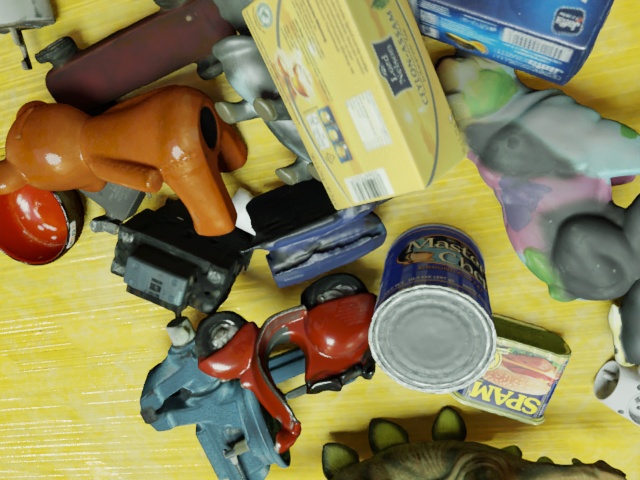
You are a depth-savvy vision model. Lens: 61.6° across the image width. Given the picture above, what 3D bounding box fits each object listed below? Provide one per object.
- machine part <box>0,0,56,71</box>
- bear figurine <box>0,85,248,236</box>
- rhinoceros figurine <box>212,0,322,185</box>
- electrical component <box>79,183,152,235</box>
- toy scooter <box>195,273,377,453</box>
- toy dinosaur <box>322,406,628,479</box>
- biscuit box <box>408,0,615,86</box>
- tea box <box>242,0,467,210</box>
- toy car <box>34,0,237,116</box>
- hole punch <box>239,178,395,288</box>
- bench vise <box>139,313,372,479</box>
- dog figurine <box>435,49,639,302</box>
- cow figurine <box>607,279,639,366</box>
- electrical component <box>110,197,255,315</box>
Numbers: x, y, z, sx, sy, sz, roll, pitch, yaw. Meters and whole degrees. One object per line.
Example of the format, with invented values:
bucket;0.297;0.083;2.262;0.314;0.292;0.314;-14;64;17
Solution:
machine part;-0.303;-0.278;0.482;0.079;0.079;0.243;-5;112;14
bear figurine;-0.182;-0.071;0.493;0.196;0.120;0.131;-10;143;13
rhinoceros figurine;-0.028;-0.135;0.465;0.073;0.112;0.190;5;137;55
electrical component;-0.217;-0.054;0.574;0.078;0.045;0.102;41;115;-8
toy scooter;-0.015;0.113;0.498;0.184;0.135;0.075;-16;154;-15
toy dinosaur;0.069;0.275;0.559;0.472;0.198;0.105;-13;100;7
biscuit box;0.108;-0.186;0.402;0.203;0.059;0.062;27;90;16
tea box;0.026;-0.116;0.397;0.098;0.068;0.169;-8;111;49
toy car;-0.172;-0.174;0.509;0.202;0.053;0.089;-19;123;18
hole punch;-0.001;-0.002;0.500;0.142;0.116;0.092;-19;113;-6
bench vise;-0.063;0.158;0.596;0.241;0.129;0.223;-21;98;-2
dog figurine;0.159;-0.061;0.450;0.219;0.108;0.191;17;95;10
cow figurine;0.313;0.037;0.480;0.098;0.068;0.167;1;103;21
electrical component;-0.135;0.016;0.537;0.115;0.134;0.058;20;115;2
